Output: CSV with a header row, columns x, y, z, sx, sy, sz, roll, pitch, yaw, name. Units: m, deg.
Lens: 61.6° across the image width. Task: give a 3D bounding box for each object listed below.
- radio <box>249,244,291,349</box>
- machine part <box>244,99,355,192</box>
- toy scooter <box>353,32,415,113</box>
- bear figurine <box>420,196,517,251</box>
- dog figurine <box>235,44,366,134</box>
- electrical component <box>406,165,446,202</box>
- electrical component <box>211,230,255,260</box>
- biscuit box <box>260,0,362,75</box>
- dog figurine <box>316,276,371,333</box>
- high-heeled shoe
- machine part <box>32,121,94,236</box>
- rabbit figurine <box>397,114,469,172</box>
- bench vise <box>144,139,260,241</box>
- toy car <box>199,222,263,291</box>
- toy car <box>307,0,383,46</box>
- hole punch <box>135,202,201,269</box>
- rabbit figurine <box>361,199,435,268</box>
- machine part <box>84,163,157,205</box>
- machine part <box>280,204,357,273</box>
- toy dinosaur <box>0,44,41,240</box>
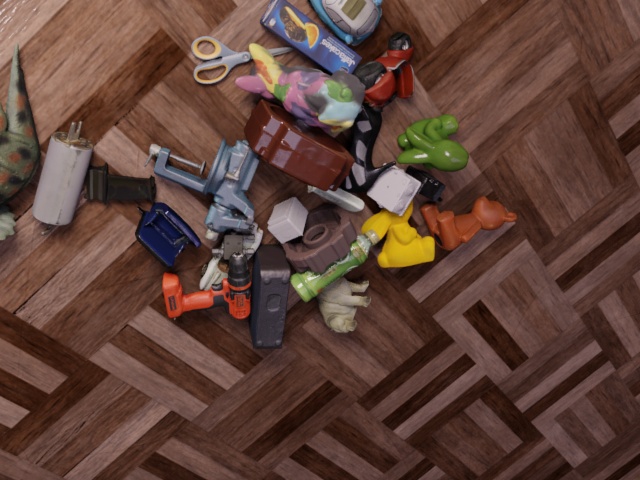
x,y,z,sx,sy,sz,roll,pitch,yaw,name
-0.120,0.135,1.254,0.073,0.131,0.229,-1,116,-14,radio
-0.045,-0.187,1.070,0.201,0.201,0.087,25,109,-27,machine part
0.144,-0.327,1.115,0.184,0.075,0.135,-50,138,-23,toy scooter
0.367,-0.058,1.312,0.196,0.120,0.131,-29,117,-3,bear figurine
-0.043,-0.291,1.021,0.219,0.192,0.108,20,94,-21,dog figurine
0.255,-0.126,1.264,0.119,0.075,0.047,15,113,-37,electrical component
-0.190,0.011,1.172,0.094,0.021,0.063,-1,111,-11,electrical component
-0.016,-0.391,1.055,0.202,0.059,0.062,27,106,-27,biscuit box
0.008,0.138,1.328,0.190,0.121,0.172,23,105,-11,dog figurine
0.068,-0.225,1.180,0.145,0.086,0.248,-19,106,29,high-heeled shoe
-0.499,-0.117,1.041,0.079,0.079,0.243,16,111,-23,machine part
0.251,-0.206,1.168,0.159,0.170,0.121,3,115,-19,rabbit figurine
-0.237,-0.119,1.095,0.240,0.129,0.223,21,114,-14,bench vise
-0.203,0.040,1.224,0.073,0.056,0.201,27,106,-27,toy car
0.056,-0.448,1.025,0.161,0.103,0.109,35,102,-31,toy car
-0.312,-0.022,1.123,0.092,0.116,0.142,-36,119,11,hole punch
0.183,-0.026,1.293,0.162,0.122,0.173,-7,104,-3,rabbit figurine
-0.405,-0.111,1.096,0.139,0.039,0.084,6,109,-18,machine part
-0.002,-0.004,1.200,0.179,0.179,0.056,-32,124,1,machine part
-0.597,-0.138,0.984,0.405,0.131,0.192,-48,132,5,toy dinosaur
